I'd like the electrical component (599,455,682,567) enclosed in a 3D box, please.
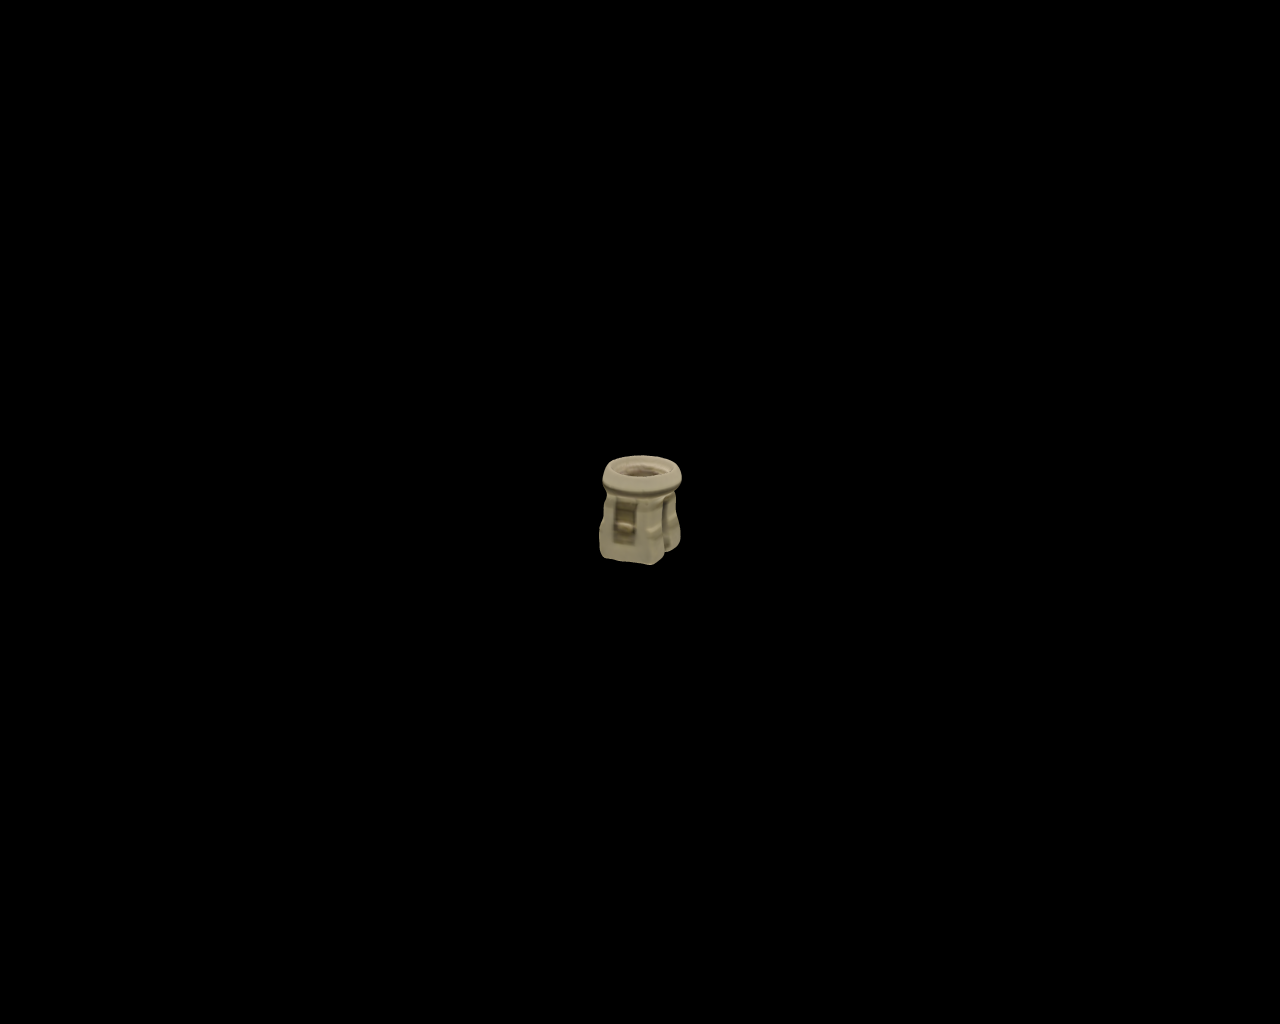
[{"bbox_3d":[0.001,-0.003,0.650,0.048,0.055,0.066,8,20,22],"label":"electrical component"}]
